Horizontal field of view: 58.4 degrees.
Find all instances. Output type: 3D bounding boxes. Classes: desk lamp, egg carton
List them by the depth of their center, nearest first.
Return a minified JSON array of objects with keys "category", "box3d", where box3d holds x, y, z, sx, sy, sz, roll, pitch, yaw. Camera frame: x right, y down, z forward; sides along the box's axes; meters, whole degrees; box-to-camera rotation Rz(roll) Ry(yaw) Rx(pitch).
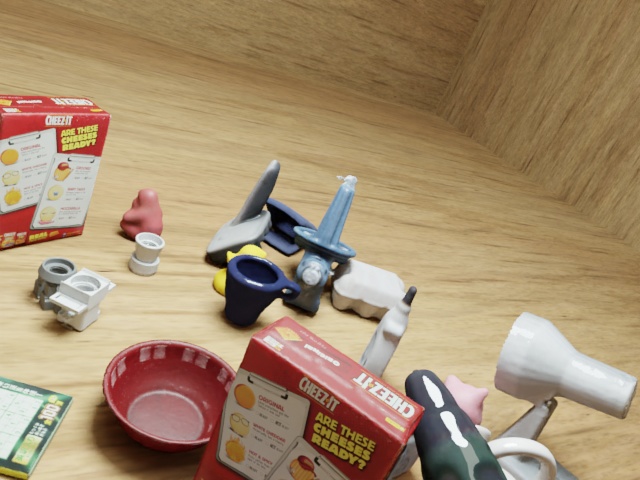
[{"category":"desk lamp","box3d":[0.324,0.236,0.806,0.202,0.213,0.118,37,28,28]},{"category":"egg carton","box3d":[0.091,0.095,1.056,0.150,0.069,0.107,18,25,-12]}]

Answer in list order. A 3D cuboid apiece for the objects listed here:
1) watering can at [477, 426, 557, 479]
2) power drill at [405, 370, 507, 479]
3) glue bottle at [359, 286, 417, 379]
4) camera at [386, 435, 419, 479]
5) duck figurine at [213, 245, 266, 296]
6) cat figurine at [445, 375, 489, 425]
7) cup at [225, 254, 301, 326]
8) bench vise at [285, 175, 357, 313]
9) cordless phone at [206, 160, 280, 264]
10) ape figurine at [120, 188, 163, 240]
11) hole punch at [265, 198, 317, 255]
[{"category":"watering can","box3d":[0.172,0.277,0.613,0.101,0.194,0.172,10,28,-27]},{"category":"power drill","box3d":[0.108,0.272,0.548,0.076,0.208,0.229,7,29,-32]},{"category":"glue bottle","box3d":[0.103,0.140,0.851,0.037,0.173,0.078,24,24,1]},{"category":"camera","box3d":[0.051,0.228,0.715,0.144,0.101,0.136,-3,35,-44]},{"category":"duck figurine","box3d":[-0.115,0.050,0.944,0.105,0.086,0.077,14,26,-20]},{"category":"cat figurine","box3d":[0.189,0.249,0.775,0.067,0.118,0.128,22,25,-3]},{"category":"cup","box3d":[-0.096,0.087,0.877,0.118,0.095,0.091,19,25,-10]},{"category":"bench vise","box3d":[0.020,0.007,0.990,0.122,0.220,0.207,15,26,-17]},{"category":"cordless phone","box3d":[-0.125,-0.049,1.016,0.094,0.185,0.147,21,25,-6]},{"category":"ape figurine","box3d":[-0.297,-0.047,0.971,0.078,0.092,0.076,-6,38,-48]},{"category":"hole punch","box3d":[-0.064,-0.037,1.159,0.108,0.091,0.101,32,26,18]}]
